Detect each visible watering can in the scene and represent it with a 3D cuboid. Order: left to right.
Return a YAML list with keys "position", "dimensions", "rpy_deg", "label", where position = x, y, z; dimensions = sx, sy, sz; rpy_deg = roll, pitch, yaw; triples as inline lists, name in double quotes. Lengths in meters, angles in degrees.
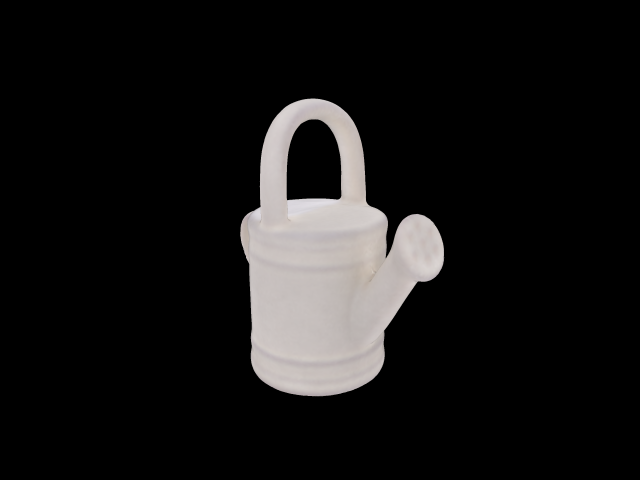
- position: [0.005, 0.001, 0.402]
  dimensions: [0.172, 0.194, 0.101]
  rpy_deg: [7, 19, 22]
  label: "watering can"
